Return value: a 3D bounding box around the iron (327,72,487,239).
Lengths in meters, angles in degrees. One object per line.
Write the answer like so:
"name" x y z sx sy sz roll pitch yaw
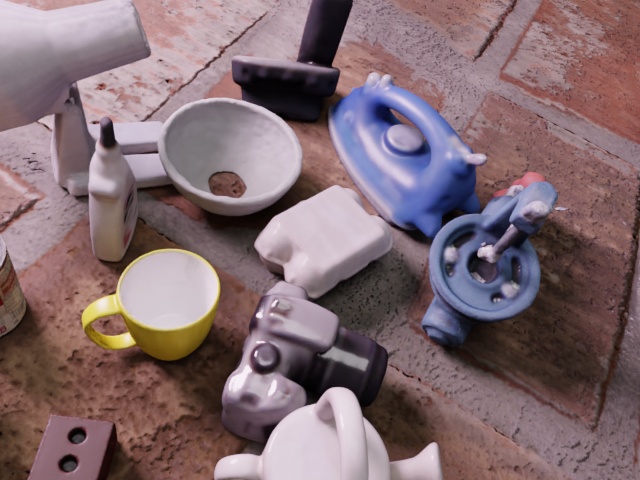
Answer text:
"iron" 0.103 -0.132 0.735 0.119 0.141 0.258 -28 66 -31

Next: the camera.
"camera" -0.008 0.119 0.545 0.137 0.101 0.143 20 52 -1

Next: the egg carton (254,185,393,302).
"egg carton" 0.006 0.002 0.654 0.151 0.069 0.107 -32 68 -32

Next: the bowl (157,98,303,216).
"bowl" -0.107 -0.087 0.682 0.167 0.074 0.167 8 53 -11

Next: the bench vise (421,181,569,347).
"bench vise" 0.187 -0.010 0.621 0.121 0.219 0.207 17 52 -3

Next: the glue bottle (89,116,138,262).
"glue bottle" -0.206 -0.054 0.567 0.037 0.173 0.078 8 53 -10

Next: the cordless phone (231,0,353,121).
"cordless phone" -0.038 -0.257 0.756 0.148 0.185 0.094 0 55 -16

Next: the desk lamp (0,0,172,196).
"desk lamp" -0.257 -0.152 0.598 0.204 0.213 0.117 -10 58 -22

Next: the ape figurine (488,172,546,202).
"ape figurine" 0.269 -0.053 0.757 0.078 0.092 0.076 17 52 -4

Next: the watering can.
"watering can" 0.011 0.179 0.448 0.173 0.194 0.100 -13 59 -24
